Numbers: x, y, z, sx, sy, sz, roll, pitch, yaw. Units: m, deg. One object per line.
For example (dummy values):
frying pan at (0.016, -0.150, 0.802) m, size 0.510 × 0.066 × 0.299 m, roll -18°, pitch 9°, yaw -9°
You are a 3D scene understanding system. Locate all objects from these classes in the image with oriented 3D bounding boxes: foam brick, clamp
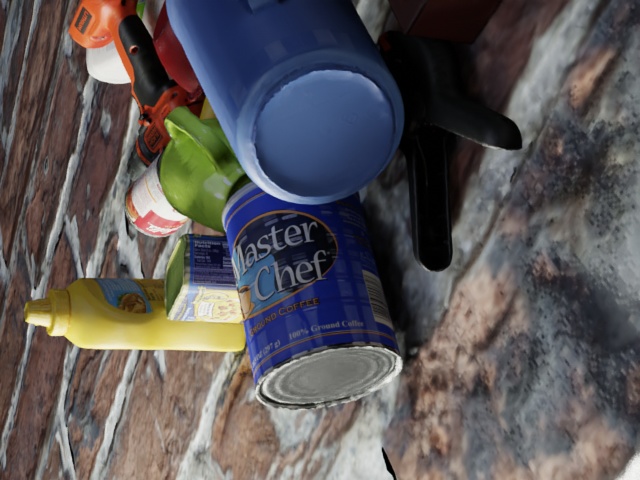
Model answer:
foam brick at (0.082, -0.167, 0.652) m, size 0.078 × 0.051 × 0.053 m, roll -59°, pitch 38°, yaw 43°
clamp at (0.075, -0.079, 0.670) m, size 0.120 × 0.039 × 0.171 m, roll -51°, pitch 44°, yaw 47°

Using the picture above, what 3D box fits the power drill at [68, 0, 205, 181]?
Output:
power drill at (-0.192, -0.162, 1.115) m, size 0.188 × 0.057 × 0.185 m, roll 60°, pitch 146°, yaw 5°

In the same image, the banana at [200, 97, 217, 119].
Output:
banana at (-0.092, -0.103, 0.978) m, size 0.069 × 0.037 × 0.198 m, roll -80°, pitch 4°, yaw -75°

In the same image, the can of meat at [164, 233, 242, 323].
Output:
can of meat at (-0.082, 0.034, 0.895) m, size 0.102 × 0.083 × 0.057 m, roll 126°, pitch 144°, yaw -61°

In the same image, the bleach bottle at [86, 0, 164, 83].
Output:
bleach bottle at (-0.187, -0.235, 1.174) m, size 0.251 × 0.068 × 0.102 m, roll 4°, pitch 91°, yaw 60°

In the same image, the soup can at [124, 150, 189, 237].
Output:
soup can at (-0.148, -0.050, 1.069) m, size 0.102 × 0.068 × 0.068 m, roll -33°, pitch 58°, yaw 56°

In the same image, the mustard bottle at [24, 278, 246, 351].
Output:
mustard bottle at (-0.166, 0.065, 0.955) m, size 0.096 × 0.191 × 0.058 m, roll 43°, pitch 124°, yaw 57°

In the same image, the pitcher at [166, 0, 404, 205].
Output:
pitcher at (-0.030, -0.137, 0.734) m, size 0.145 × 0.149 × 0.243 m, roll -61°, pitch 28°, yaw 24°

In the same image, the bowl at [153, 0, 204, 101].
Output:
bowl at (-0.110, -0.211, 0.974) m, size 0.162 × 0.055 × 0.162 m, roll -54°, pitch 23°, yaw 36°

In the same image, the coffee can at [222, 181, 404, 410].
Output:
coffee can at (-0.007, 0.035, 0.748) m, size 0.103 × 0.102 × 0.140 m, roll -51°, pitch 44°, yaw 48°
